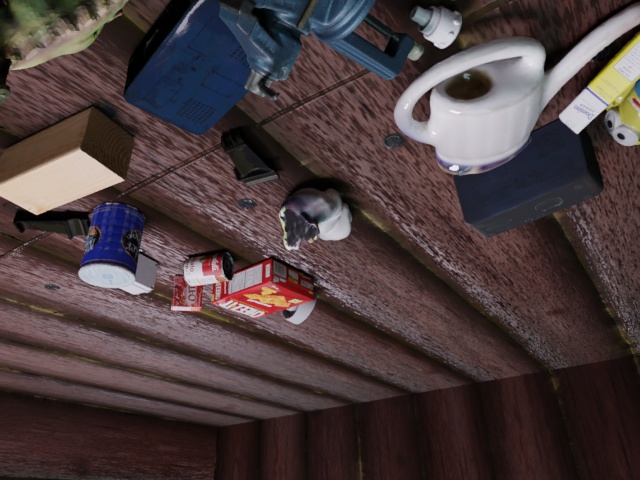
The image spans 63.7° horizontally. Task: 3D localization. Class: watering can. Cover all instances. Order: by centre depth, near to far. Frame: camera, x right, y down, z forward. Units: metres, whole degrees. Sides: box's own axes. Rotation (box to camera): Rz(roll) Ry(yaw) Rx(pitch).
[{"bbox_3d":[0.279,-0.205,0.739,0.347,0.106,0.220,-17,149,5],"label":"watering can"}]

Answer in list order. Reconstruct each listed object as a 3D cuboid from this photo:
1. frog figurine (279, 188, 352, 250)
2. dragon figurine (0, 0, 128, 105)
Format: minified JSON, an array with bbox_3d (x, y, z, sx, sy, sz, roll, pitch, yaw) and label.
[{"bbox_3d":[0.003,-0.051,1.016,0.161,0.124,0.134,-25,160,-43],"label":"frog figurine"},{"bbox_3d":[-0.317,-0.205,0.551,0.409,0.248,0.120,-10,144,17],"label":"dragon figurine"}]
